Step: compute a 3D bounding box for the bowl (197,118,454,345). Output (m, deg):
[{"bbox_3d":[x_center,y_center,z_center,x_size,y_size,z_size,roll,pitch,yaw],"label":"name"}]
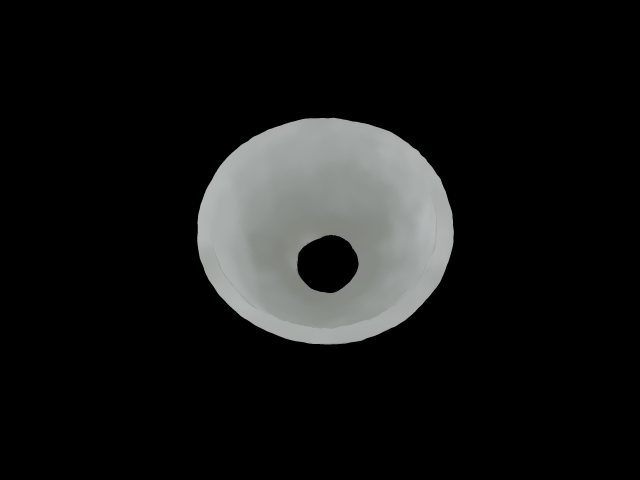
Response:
[{"bbox_3d":[0.004,0.001,0.400,0.167,0.075,0.167,0,63,0],"label":"bowl"}]
